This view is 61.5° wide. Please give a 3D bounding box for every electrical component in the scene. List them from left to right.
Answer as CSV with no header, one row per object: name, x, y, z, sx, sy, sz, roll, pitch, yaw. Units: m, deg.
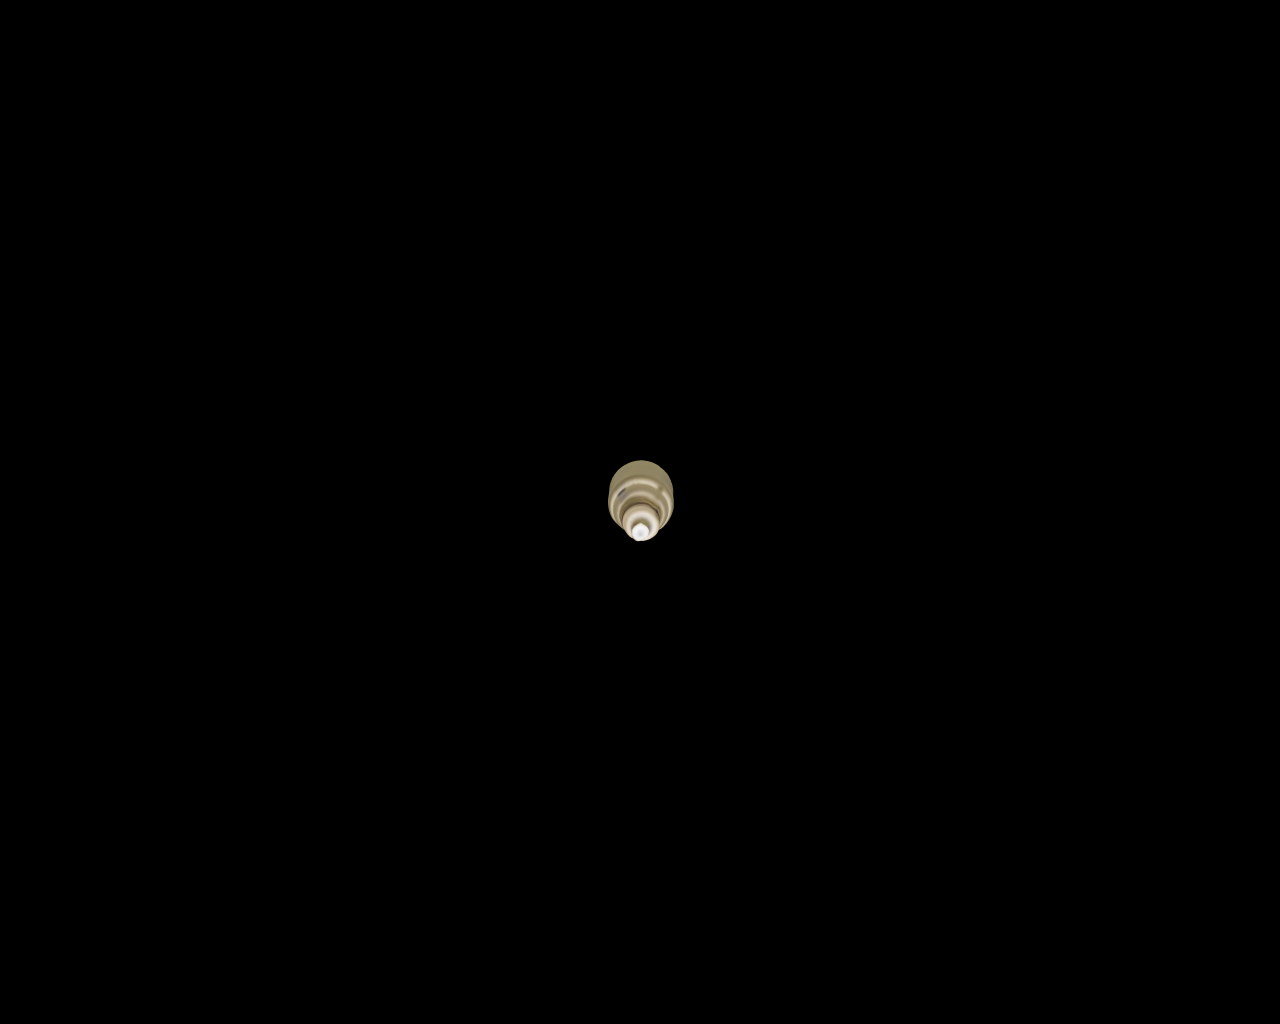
electrical component,0.001,-0.003,0.650,0.040,0.040,0.078,0,23,0
